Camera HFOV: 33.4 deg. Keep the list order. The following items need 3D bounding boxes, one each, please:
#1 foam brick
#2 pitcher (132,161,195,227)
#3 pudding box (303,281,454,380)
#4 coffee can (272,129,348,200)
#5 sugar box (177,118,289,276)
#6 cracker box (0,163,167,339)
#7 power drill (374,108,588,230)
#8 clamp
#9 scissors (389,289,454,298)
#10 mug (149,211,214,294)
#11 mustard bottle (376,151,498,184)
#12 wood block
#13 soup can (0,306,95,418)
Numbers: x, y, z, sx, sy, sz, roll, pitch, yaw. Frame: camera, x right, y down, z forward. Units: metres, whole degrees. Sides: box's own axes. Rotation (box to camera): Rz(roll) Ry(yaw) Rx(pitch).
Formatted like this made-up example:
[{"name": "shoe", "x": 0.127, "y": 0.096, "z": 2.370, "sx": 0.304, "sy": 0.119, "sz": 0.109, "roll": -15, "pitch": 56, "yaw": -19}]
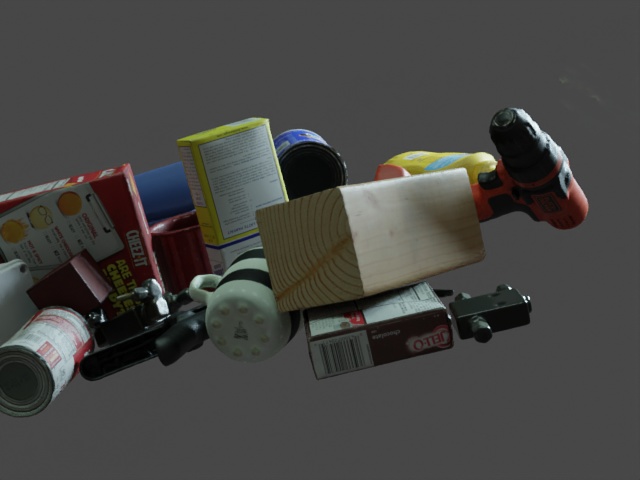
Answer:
[{"name": "foam brick", "x": -0.239, "y": 0.048, "z": 1.032, "sx": 0.053, "sy": 0.051, "sz": 0.078, "roll": -34, "pitch": 8, "yaw": 6}, {"name": "pitcher", "x": -0.191, "y": -0.030, "z": 1.333, "sx": 0.243, "sy": 0.149, "sz": 0.145, "roll": -11, "pitch": 57, "yaw": 29}, {"name": "pudding box", "x": 0.045, "y": 0.071, "z": 0.862, "sx": 0.113, "sy": 0.039, "sz": 0.090, "roll": -11, "pitch": 11, "yaw": -1}, {"name": "coffee can", "x": -0.023, "y": -0.094, "z": 1.467, "sx": 0.102, "sy": 0.103, "sz": 0.140, "roll": -15, "pitch": 13, "yaw": -4}, {"name": "sugar box", "x": -0.079, "y": -0.031, "z": 1.105, "sx": 0.093, "sy": 0.176, "sz": 0.048, "roll": -19, "pitch": 16, "yaw": -26}, {"name": "cracker box", "x": -0.280, "y": 0.026, "z": 1.105, "sx": 0.213, "sy": 0.164, "sz": 0.072, "roll": -14, "pitch": 15, "yaw": 0}, {"name": "power drill", "x": 0.151, "y": -0.056, "z": 1.048, "sx": 0.188, "sy": 0.184, "sz": 0.057, "roll": -9, "pitch": 56, "yaw": 30}, {"name": "clamp", "x": -0.136, "y": 0.088, "z": 0.979, "sx": 0.120, "sy": 0.039, "sz": 0.171, "roll": -10, "pitch": 7, "yaw": 30}, {"name": "scissors", "x": 0.020, "y": 0.059, "z": 0.986, "sx": 0.096, "sy": 0.016, "sz": 0.202, "roll": -26, "pitch": 18, "yaw": -36}, {"name": "mug", "x": -0.148, "y": 0.019, "z": 1.174, "sx": 0.117, "sy": 0.081, "sz": 0.093, "roll": -12, "pitch": 13, "yaw": 7}, {"name": "mustard bottle", "x": 0.161, "y": -0.078, "z": 1.311, "sx": 0.096, "sy": 0.058, "sz": 0.192, "roll": -17, "pitch": 13, "yaw": -31}, {"name": "wood block", "x": 0.051, "y": -0.003, "z": 0.928, "sx": 0.091, "sy": 0.090, "sz": 0.205, "roll": -13, "pitch": 0, "yaw": 37}, {"name": "soup can", "x": -0.250, "y": 0.107, "z": 0.950, "sx": 0.068, "sy": 0.068, "sz": 0.102, "roll": -11, "pitch": 14, "yaw": 11}]
